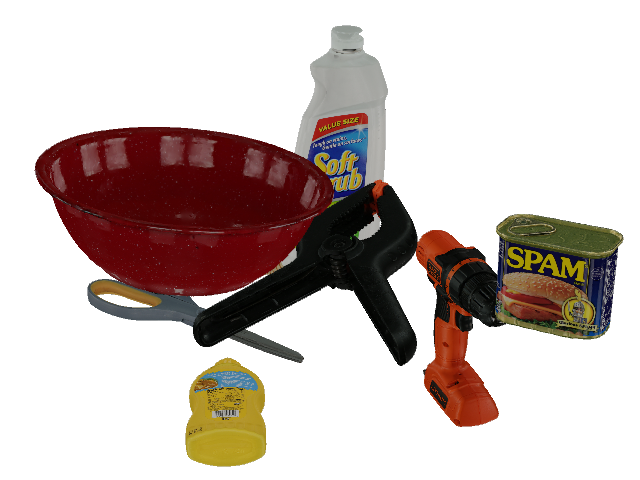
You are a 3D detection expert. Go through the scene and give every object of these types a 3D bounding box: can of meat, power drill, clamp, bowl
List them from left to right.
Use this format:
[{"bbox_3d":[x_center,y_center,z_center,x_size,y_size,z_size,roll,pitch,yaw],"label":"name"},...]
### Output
[{"bbox_3d":[-0.076,-0.013,0.590,0.162,0.055,0.162,6,22,-3],"label":"bowl"},{"bbox_3d":[0.006,0.020,0.798,0.165,0.036,0.209,0,33,17],"label":"clamp"},{"bbox_3d":[0.155,0.099,1.132,0.057,0.188,0.184,-8,24,-13],"label":"power drill"},{"bbox_3d":[0.200,0.031,0.908,0.102,0.084,0.057,13,26,29],"label":"can of meat"}]

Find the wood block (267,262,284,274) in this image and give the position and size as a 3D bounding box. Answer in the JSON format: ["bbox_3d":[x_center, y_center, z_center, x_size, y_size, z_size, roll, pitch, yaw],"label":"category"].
[{"bbox_3d":[-0.092,-0.034,1.293,0.090,0.090,0.206,-9,21,-34],"label":"wood block"}]

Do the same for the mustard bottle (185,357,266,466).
[{"bbox_3d":[-0.118,0.205,1.345,0.096,0.058,0.191,-3,26,-3],"label":"mustard bottle"}]

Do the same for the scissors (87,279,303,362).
[{"bbox_3d":[-0.102,0.058,0.929,0.202,0.016,0.096,12,28,8],"label":"scissors"}]

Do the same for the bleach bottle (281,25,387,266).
[{"bbox_3d":[0.014,-0.089,1.067,0.102,0.251,0.068,7,27,10],"label":"bleach bottle"}]
